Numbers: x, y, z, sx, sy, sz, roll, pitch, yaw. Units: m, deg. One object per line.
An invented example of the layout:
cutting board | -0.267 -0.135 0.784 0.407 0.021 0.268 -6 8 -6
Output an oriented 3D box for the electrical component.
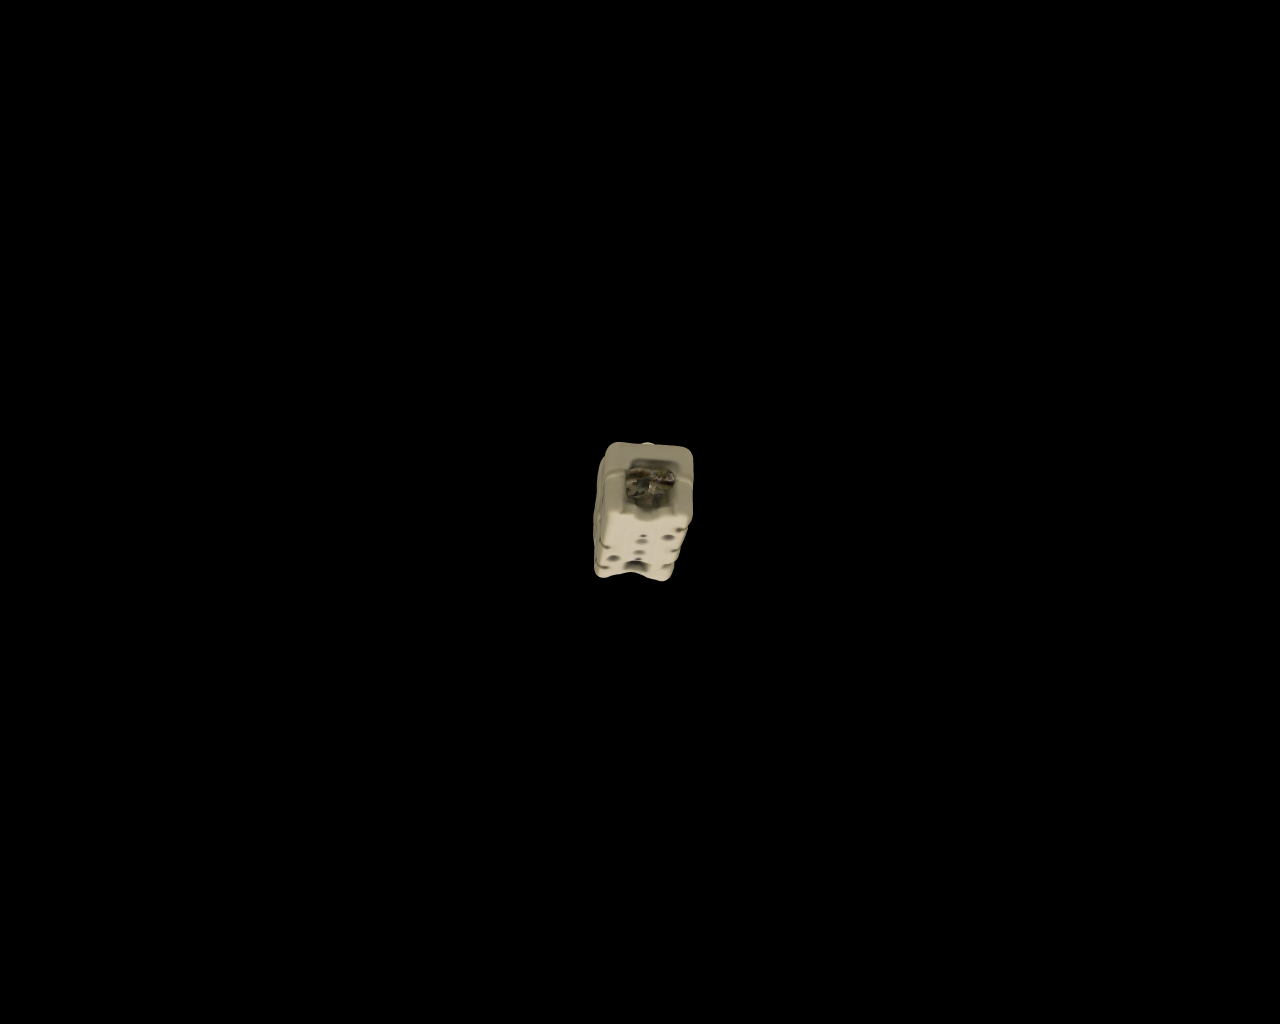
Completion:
electrical component | 0.001 -0.003 0.650 0.050 0.056 0.089 4 -29 -6
